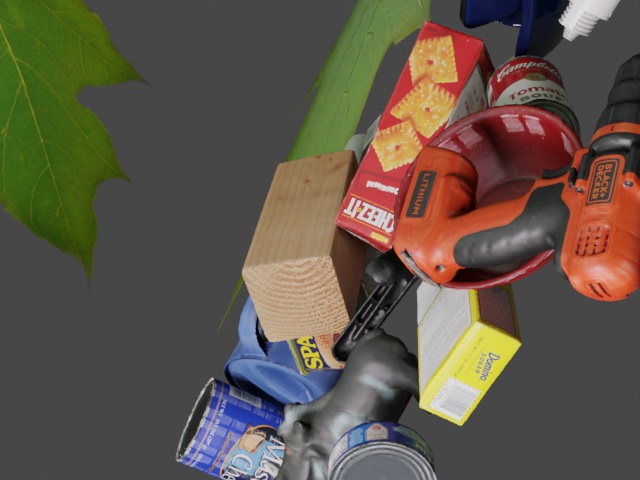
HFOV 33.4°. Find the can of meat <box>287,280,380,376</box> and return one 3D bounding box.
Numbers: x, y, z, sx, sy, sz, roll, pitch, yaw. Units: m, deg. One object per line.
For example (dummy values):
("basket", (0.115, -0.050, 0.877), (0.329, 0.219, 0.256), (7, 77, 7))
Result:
("can of meat", (0.013, 0.091, 1.126), (0.057, 0.084, 0.102), (-64, -39, -52))

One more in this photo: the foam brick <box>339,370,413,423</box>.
("foam brick", (0.055, 0.134, 1.018), (0.053, 0.051, 0.078), (-64, 10, 6))

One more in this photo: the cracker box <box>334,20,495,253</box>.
("cracker box", (0.103, -0.088, 1.065), (0.214, 0.072, 0.164), (-65, -19, -1))

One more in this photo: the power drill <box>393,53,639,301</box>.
("power drill", (0.149, -0.040, 0.738), (0.188, 0.057, 0.184), (-9, 51, 44))

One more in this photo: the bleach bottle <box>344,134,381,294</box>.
("bleach bottle", (0.065, -0.012, 1.238), (0.068, 0.102, 0.250), (115, 166, -46))

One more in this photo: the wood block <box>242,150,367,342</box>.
("wood block", (-0.008, 0.001, 1.093), (0.206, 0.090, 0.091), (-77, -27, -55))

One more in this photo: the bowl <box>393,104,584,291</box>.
("bowl", (0.140, -0.024, 0.832), (0.162, 0.055, 0.162), (-18, 54, 27))

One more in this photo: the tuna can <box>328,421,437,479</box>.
("tuna can", (0.048, 0.185, 0.835), (0.086, 0.086, 0.033), (-61, 9, 22))

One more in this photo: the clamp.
("clamp", (0.086, 0.021, 0.989), (0.209, 0.036, 0.165), (-42, -15, -37))

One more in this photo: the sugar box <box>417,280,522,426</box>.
("sugar box", (0.120, 0.062, 0.884), (0.093, 0.048, 0.176), (-59, 8, 27))

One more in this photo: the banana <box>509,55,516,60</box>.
("banana", (0.185, -0.117, 1.015), (0.070, 0.037, 0.197), (98, -171, -52))

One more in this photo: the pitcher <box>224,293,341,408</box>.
("pitcher", (-0.014, 0.075, 1.269), (0.242, 0.145, 0.149), (-67, 7, -31))

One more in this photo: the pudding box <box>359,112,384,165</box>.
("pudding box", (0.094, -0.087, 1.237), (0.039, 0.090, 0.113), (-53, 15, 44))

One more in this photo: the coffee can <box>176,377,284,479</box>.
("coffee can", (-0.079, 0.230, 1.213), (0.103, 0.140, 0.103), (-61, 11, 20))

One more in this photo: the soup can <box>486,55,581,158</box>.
("soup can", (0.180, -0.107, 0.908), (0.069, 0.068, 0.102), (-59, 12, 28))
